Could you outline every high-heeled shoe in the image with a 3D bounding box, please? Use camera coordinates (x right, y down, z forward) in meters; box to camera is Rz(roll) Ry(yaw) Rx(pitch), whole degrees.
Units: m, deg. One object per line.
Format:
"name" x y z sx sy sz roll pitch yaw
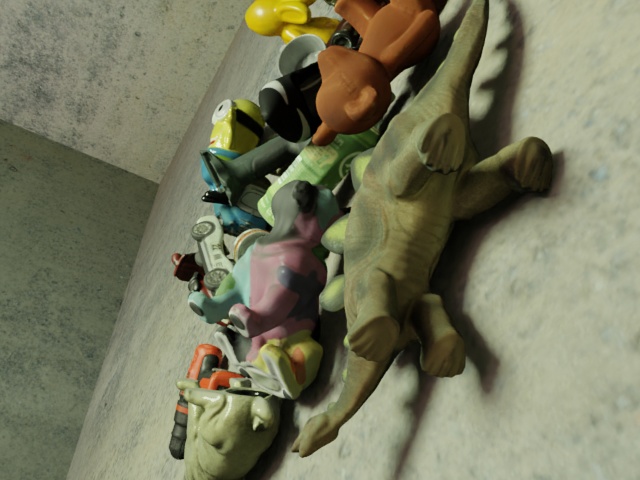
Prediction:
"high-heeled shoe" 0.015 -0.200 0.689 0.145 0.086 0.249 -28 14 21

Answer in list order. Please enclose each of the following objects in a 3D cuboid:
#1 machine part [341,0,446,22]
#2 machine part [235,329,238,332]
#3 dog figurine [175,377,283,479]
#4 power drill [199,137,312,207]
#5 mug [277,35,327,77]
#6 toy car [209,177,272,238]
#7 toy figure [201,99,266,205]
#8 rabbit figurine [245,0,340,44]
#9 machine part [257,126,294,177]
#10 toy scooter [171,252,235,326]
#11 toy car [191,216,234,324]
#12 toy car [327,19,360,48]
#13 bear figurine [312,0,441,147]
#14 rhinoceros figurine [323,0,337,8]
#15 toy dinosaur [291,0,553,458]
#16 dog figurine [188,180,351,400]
"machine part" 0.113 -0.370 0.713 0.201 0.087 0.202 -60 21 18
"machine part" -0.096 0.113 0.792 0.138 0.039 0.084 -59 18 22
"dog figurine" -0.110 0.266 0.625 0.172 0.121 0.190 164 112 -66
"power drill" -0.071 -0.138 0.814 0.232 0.207 0.085 -133 24 -56
"mug" -0.015 -0.259 0.842 0.110 0.107 0.081 35 89 33
"toy car" -0.133 -0.072 0.958 0.103 0.109 0.162 -54 27 26
"toy figure" -0.148 -0.147 0.898 0.082 0.089 0.180 4 82 44
"rabbit figurine" -0.051 -0.387 0.989 0.162 0.173 0.122 -34 35 61
"machine part" -0.082 -0.183 0.990 0.079 0.079 0.243 -58 23 21
"toy scooter" -0.188 0.072 0.911 0.075 0.135 0.184 -59 24 20
"toy car" -0.160 0.041 0.832 0.202 0.056 0.073 -119 23 -45
"toy car" 0.023 -0.310 0.903 0.202 0.053 0.089 -39 24 56
"bear figurine" 0.044 -0.203 0.584 0.196 0.132 0.120 -47 14 -27
"rhinoceros figurine" 0.030 -0.368 0.703 0.112 0.073 0.190 -52 23 9
"toy dinosaur" 0.081 -0.046 0.456 0.471 0.105 0.199 -64 18 -8
"dog figurine" -0.022 0.043 0.610 0.109 0.191 0.219 6 43 48
